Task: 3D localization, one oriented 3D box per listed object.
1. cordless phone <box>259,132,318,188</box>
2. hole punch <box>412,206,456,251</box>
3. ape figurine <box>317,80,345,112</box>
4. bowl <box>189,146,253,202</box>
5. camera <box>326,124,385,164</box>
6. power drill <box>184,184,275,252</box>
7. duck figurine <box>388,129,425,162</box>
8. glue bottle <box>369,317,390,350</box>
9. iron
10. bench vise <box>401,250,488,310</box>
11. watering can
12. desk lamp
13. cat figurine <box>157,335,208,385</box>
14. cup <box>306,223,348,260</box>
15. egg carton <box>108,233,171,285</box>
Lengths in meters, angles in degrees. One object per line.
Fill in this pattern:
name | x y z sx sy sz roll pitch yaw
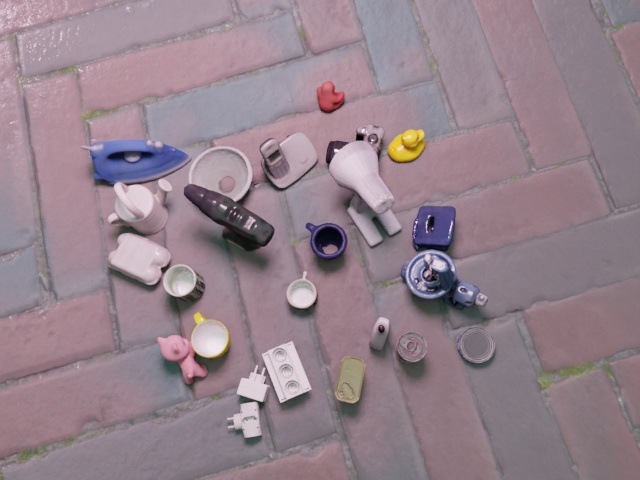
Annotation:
cordless phone | -0.085 -0.223 1.454 0.148 0.185 0.094 -42 76 -8
hole punch | 0.283 -0.030 1.430 0.101 0.091 0.109 9 76 6
ape figurine | 0.024 -0.394 1.541 0.077 0.092 0.076 34 80 11
bowl | -0.254 -0.157 1.503 0.167 0.075 0.167 -1 75 3
camera | 0.090 -0.236 1.491 0.136 0.101 0.143 12 76 7
power drill | -0.212 -0.045 1.402 0.229 0.208 0.076 27 78 10
duck figurine | 0.227 -0.254 1.495 0.104 0.086 0.077 -25 75 -3
glue bottle | 0.141 0.212 1.331 0.037 0.173 0.078 16 77 8
iron | -0.482 -0.228 1.501 0.258 0.141 0.118 -7 75 2
bench vise | 0.296 0.082 1.333 0.207 0.220 0.121 9 76 6
watering can | -0.454 -0.093 1.436 0.100 0.194 0.173 35 80 12
desk lamp | 0.118 -0.115 1.398 0.118 0.213 0.203 -31 75 -5
cat figurine | -0.332 0.280 1.370 0.067 0.118 0.127 -32 75 -5
cup | 0.013 0.005 1.434 0.117 0.095 0.092 37 80 12
egg carton | -0.461 0.047 1.464 0.150 0.069 0.107 22 78 9
